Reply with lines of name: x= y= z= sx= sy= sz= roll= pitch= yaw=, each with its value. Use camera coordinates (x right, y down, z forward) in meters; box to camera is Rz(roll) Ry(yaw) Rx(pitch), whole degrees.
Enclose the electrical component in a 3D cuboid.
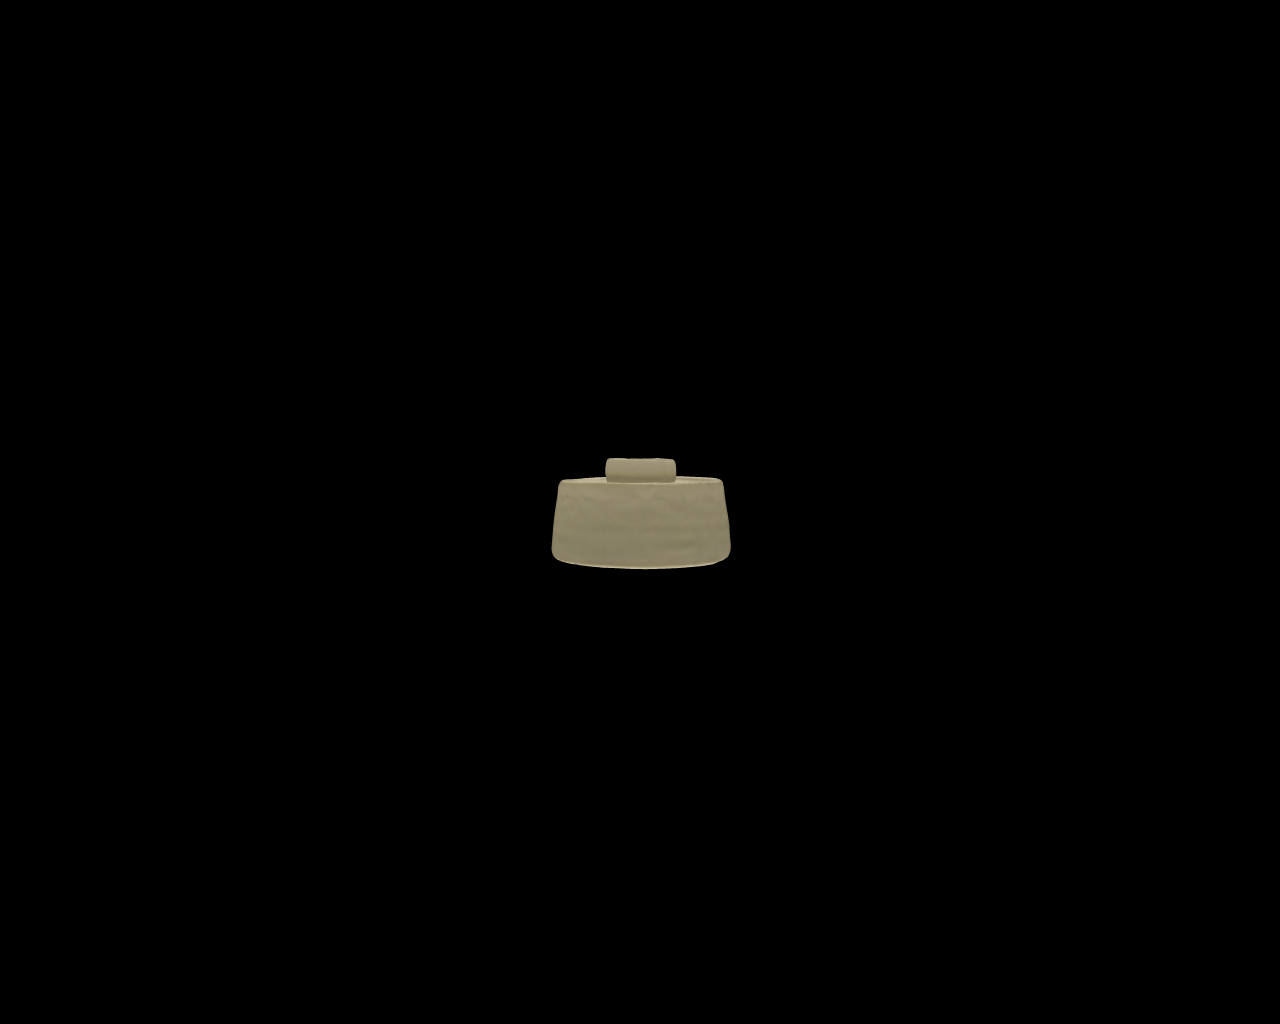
electrical component: x=0.001 y=-0.003 z=0.650 sx=0.108 sy=0.060 sz=0.108 roll=0 pitch=5 yaw=0
